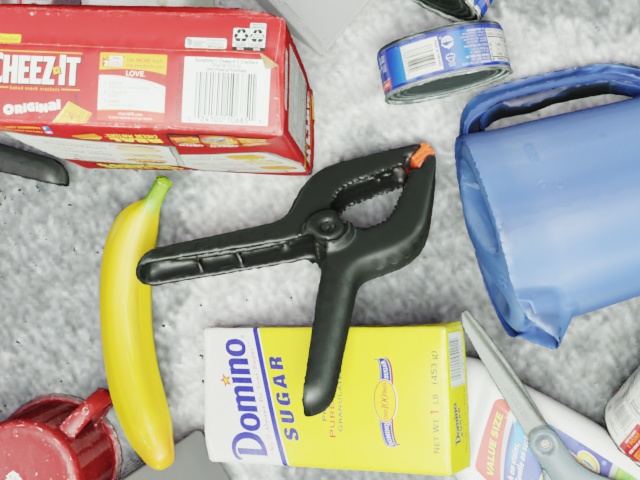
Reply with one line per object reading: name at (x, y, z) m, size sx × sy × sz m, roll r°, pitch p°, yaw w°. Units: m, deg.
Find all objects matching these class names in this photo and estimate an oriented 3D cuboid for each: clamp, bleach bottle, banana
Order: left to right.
clamp at (-0.258, -0.061, 0.750) m, size 0.120 × 0.039 × 0.171 m, roll -36°, pitch 87°, yaw 2°
banana at (-0.125, 0.058, 0.720) m, size 0.037 × 0.070 × 0.198 m, roll 5°, pitch 71°, yaw -29°
clamp at (-0.005, 0.001, 0.693) m, size 0.165 × 0.036 × 0.209 m, roll 29°, pitch 58°, yaw 25°
bleach bottle at (0.144, 0.158, 0.709) m, size 0.251 × 0.068 × 0.102 m, roll 30°, pitch 92°, yaw 6°

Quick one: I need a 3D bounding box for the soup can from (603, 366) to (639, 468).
soup can at (0.230, 0.092, 0.665) m, size 0.068 × 0.068 × 0.102 m, roll 27°, pitch 130°, yaw 4°

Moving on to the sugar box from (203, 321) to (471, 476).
sugar box at (0.007, 0.101, 0.695) m, size 0.176 × 0.048 × 0.093 m, roll -4°, pitch 87°, yaw 25°

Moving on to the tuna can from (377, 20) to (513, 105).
tuna can at (0.081, -0.116, 0.702) m, size 0.086 × 0.086 × 0.034 m, roll -12°, pitch 88°, yaw 4°

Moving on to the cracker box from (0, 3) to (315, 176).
cracker box at (-0.091, -0.085, 0.651) m, size 0.164 × 0.213 × 0.072 m, roll 2°, pitch 88°, yaw 4°

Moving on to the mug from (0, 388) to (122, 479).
mug at (-0.182, 0.148, 0.722) m, size 0.093 × 0.081 × 0.117 m, roll 44°, pitch 93°, yaw 3°

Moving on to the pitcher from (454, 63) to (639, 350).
pitcher at (0.211, -0.041, 0.679) m, size 0.243 × 0.145 × 0.149 m, roll -16°, pitch 103°, yaw 0°

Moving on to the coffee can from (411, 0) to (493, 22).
coffee can at (0.097, -0.226, 0.692) m, size 0.103 × 0.103 × 0.140 m, roll 32°, pitch 92°, yaw 4°

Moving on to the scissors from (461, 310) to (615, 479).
scissors at (0.133, 0.147, 0.671) m, size 0.202 × 0.016 × 0.096 m, roll 43°, pitch 94°, yaw 8°

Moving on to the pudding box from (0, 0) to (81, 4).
pudding box at (-0.206, -0.165, 0.747) m, size 0.090 × 0.039 × 0.113 m, roll 8°, pitch 90°, yaw 4°
